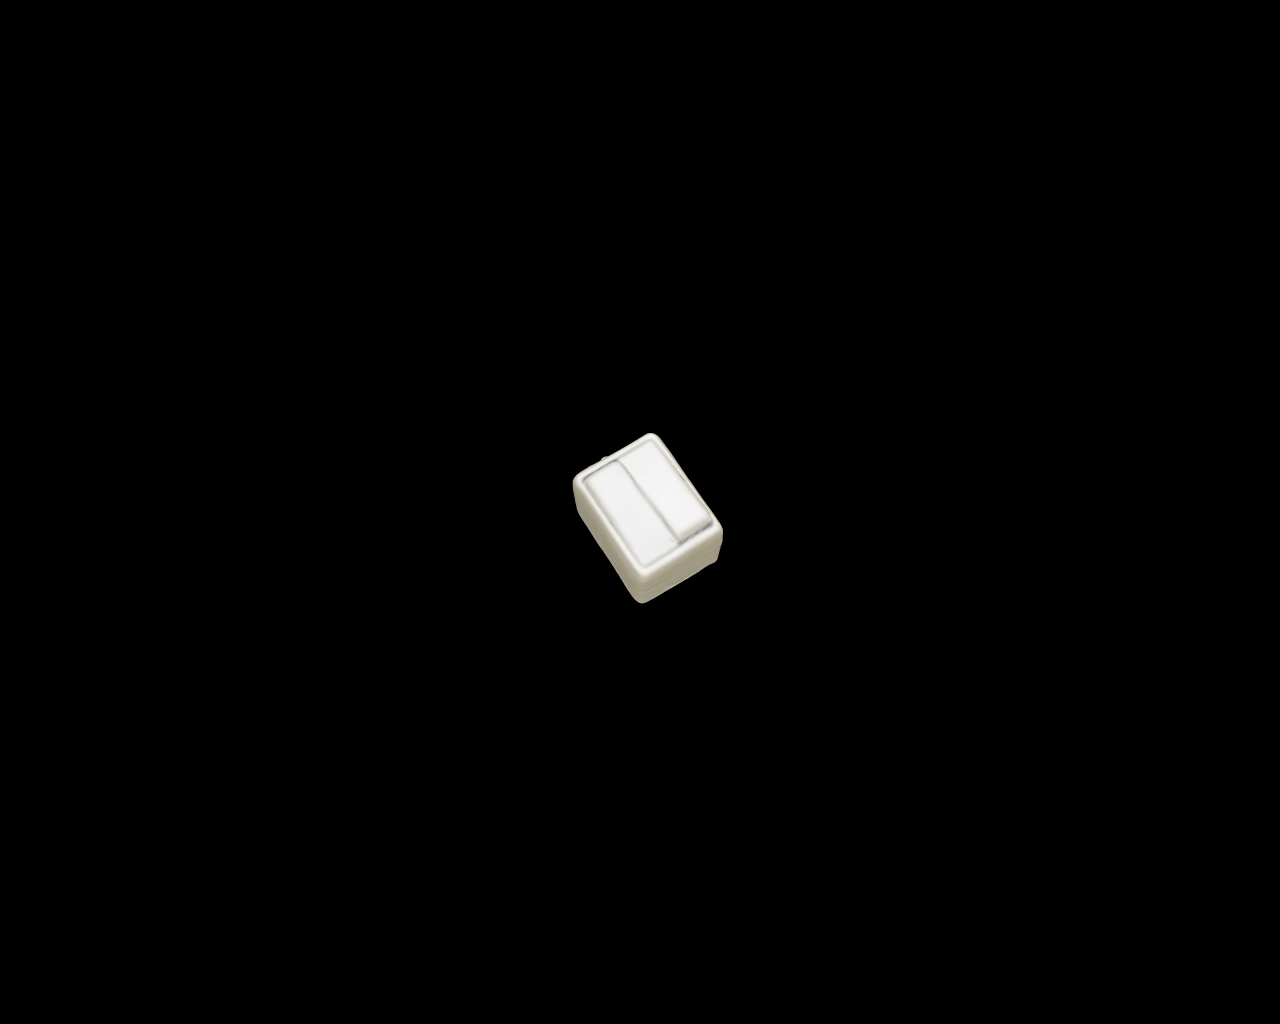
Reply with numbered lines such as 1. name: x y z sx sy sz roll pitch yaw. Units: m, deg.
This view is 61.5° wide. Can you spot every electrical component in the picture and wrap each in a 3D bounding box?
1. electrical component: 0.001 -0.003 0.650 0.062 0.096 0.061 -30 -19 -12
